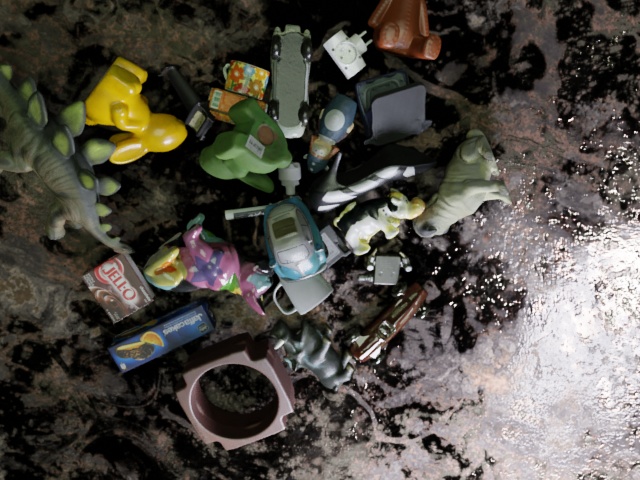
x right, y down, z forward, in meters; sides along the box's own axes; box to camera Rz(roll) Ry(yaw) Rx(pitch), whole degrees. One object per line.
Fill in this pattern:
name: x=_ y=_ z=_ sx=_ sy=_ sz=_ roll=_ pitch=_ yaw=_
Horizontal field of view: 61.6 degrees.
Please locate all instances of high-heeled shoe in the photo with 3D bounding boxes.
high-heeled shoe: x=0.103 y=-0.108 z=1.046 sx=0.249 sy=0.086 sz=0.145 roll=1 pitch=130 yaw=-20

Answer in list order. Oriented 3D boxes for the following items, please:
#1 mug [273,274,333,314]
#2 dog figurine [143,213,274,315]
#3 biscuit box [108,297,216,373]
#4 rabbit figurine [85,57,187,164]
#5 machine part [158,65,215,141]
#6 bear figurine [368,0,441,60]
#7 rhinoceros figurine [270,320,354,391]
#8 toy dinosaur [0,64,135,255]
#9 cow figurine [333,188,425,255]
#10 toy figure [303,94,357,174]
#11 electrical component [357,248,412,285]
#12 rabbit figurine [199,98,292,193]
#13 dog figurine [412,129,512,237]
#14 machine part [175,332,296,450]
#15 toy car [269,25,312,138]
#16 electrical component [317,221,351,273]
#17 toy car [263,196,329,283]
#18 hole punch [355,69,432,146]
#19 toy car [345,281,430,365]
mug: x=-0.046 y=0.087 z=1.060 sx=0.109 sy=0.081 sz=0.107 roll=-35 pitch=91 yaw=8
dog figurine: x=-0.197 y=0.070 z=1.021 sx=0.191 sy=0.108 sz=0.219 roll=-42 pitch=106 yaw=2
biscuit box: x=-0.306 y=0.184 z=1.053 sx=0.203 sy=0.059 sz=0.062 roll=-25 pitch=103 yaw=-1
rabbit figurine: x=-0.324 y=-0.209 z=0.947 sx=0.173 sy=0.122 sz=0.162 roll=31 pitch=100 yaw=-31
machine part: x=-0.235 y=-0.250 z=0.954 sx=0.039 sy=0.084 sz=0.139 roll=-32 pitch=85 yaw=-31
bear figurine: x=0.164 y=-0.428 z=0.951 sx=0.120 sy=0.132 sz=0.195 roll=12 pitch=106 yaw=-17
rhinoceros figurine: x=-0.016 y=0.227 z=1.096 sx=0.112 sy=0.073 sz=0.190 roll=-43 pitch=105 yaw=14
toy dinosaur: x=-0.462 y=-0.158 z=0.905 sx=0.199 sy=0.105 sz=0.470 roll=-25 pitch=113 yaw=26
cow figurine: x=0.113 y=-0.051 z=1.035 sx=0.167 sy=0.068 sz=0.098 roll=-33 pitch=104 yaw=15
toy figure: x=0.016 y=-0.198 z=1.016 sx=0.064 sy=0.057 sz=0.154 roll=31 pitch=99 yaw=32
electrical component: x=0.132 y=0.054 z=1.086 sx=0.102 sy=0.045 sz=0.078 roll=9 pitch=99 yaw=-8
rabbit figurine: x=-0.140 y=-0.159 z=0.972 sx=0.159 sy=0.170 sz=0.121 roll=27 pitch=63 yaw=-38
dog figurine: x=0.255 y=-0.108 z=1.051 sx=0.191 sy=0.121 sz=0.172 roll=-20 pitch=61 yaw=20
machine part: x=-0.165 y=0.298 z=1.069 sx=0.201 sy=0.087 sz=0.201 roll=-22 pitch=108 yaw=6
toy car: x=-0.056 y=-0.290 z=0.988 sx=0.073 sy=0.056 sz=0.201 roll=2 pitch=99 yaw=-8
electrical component: x=-0.002 y=-0.003 z=1.058 sx=0.075 sy=0.048 sz=0.119 roll=-36 pitch=105 yaw=1
toy car: x=-0.051 y=-0.008 z=0.985 sx=0.109 sy=0.103 sz=0.161 roll=-17 pitch=80 yaw=3
hole punch: x=0.132 y=-0.250 z=1.010 sx=0.142 sy=0.092 sz=0.115 roll=-21 pitch=136 yaw=-11
toy car: x=0.142 y=0.172 z=1.109 sx=0.202 sy=0.053 sz=0.089 roll=-44 pitch=100 yaw=5
